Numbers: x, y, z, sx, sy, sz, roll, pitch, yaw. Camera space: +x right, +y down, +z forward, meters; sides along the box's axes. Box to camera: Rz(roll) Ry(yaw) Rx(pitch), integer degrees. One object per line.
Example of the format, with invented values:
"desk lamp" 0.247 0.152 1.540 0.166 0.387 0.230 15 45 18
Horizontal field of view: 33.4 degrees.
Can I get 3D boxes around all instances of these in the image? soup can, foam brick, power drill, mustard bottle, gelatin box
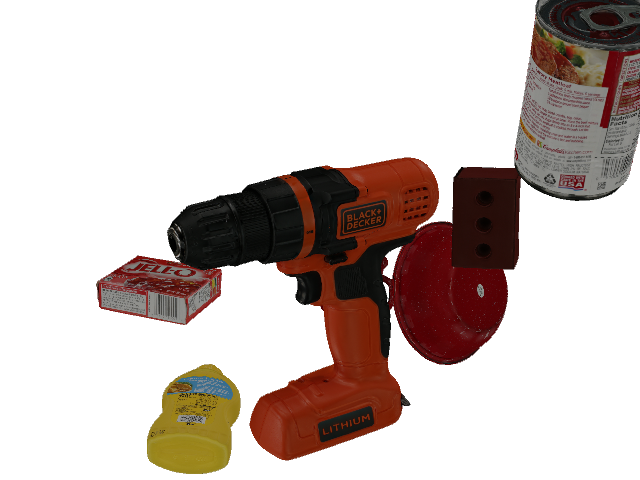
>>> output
"soup can" 0.146 -0.081 0.589 0.068 0.102 0.068 0 41 0
"foam brick" 0.138 -0.019 0.883 0.053 0.078 0.051 2 16 14
"power drill" -0.008 0.045 0.686 0.184 0.188 0.057 -13 28 -27
"mustard bottle" -0.148 0.206 1.302 0.096 0.058 0.191 3 24 2
"gelatin box" -0.143 0.042 0.954 0.089 0.030 0.073 9 21 18

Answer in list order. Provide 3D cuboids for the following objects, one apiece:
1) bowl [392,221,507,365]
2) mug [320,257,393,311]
"bowl" 0.156 0.057 1.177 0.161 0.162 0.055 0 -5 -39
"mug" 0.054 0.065 1.486 0.117 0.081 0.093 18 24 27
